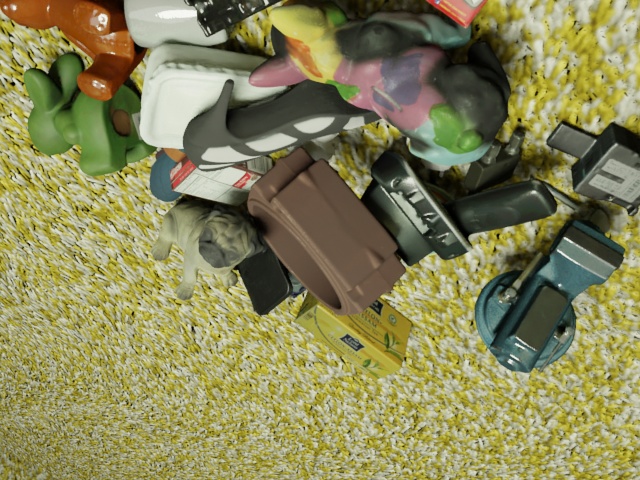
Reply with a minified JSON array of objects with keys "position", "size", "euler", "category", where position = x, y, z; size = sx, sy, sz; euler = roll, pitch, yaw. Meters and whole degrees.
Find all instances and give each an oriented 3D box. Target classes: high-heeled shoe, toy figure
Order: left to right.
[{"position":[-0.200,-0.118,0.757],"size":[0.064,0.058,0.154],"euler":[12,137,-28],"category":"toy figure"},{"position":[-0.028,-0.125,0.619],"size":[0.249,0.086,0.145],"euler":[-1,150,-22],"category":"high-heeled shoe"}]

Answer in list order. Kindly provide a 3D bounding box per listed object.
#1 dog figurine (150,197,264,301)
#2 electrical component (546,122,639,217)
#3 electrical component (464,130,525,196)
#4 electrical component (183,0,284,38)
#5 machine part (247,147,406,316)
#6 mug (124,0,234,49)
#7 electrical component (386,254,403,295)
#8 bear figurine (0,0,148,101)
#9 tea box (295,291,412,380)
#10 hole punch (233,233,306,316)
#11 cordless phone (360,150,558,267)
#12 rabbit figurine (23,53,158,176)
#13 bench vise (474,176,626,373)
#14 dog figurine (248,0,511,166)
[{"position":[-0.157,-0.022,0.757],"size":[0.172,0.121,0.190],"euler":[54,143,11],"category":"dog figurine"},{"position":[0.309,-0.085,0.583],"size":[0.119,0.048,0.074],"euler":[26,134,-3],"category":"electrical component"},{"position":[0.202,-0.083,0.623],"size":[0.021,0.063,0.093],"euler":[55,155,33],"category":"electrical component"},{"position":[-0.056,-0.266,0.526],"size":[0.134,0.115,0.058],"euler":[-14,126,29],"category":"electrical component"},{"position":[-0.001,-0.002,0.674],"size":[0.201,0.087,0.201],"euler":[48,166,0],"category":"machine part"},{"position":[-0.153,-0.246,0.611],"size":[0.107,0.081,0.109],"euler":[6,133,7],"category":"mug"},{"position":[0.082,0.039,0.773],"size":[0.078,0.045,0.102],"euler":[31,156,-2],"category":"electrical component"},{"position":[-0.307,-0.264,0.627],"size":[0.196,0.132,0.120],"euler":[20,131,-4],"category":"bear figurine"},{"position":[0.056,0.129,0.844],"size":[0.169,0.098,0.068],"euler":[36,134,-13],"category":"tea box"},{"position":[-0.062,0.040,0.832],"size":[0.142,0.092,0.116],"euler":[-42,71,49],"category":"hole punch"},{"position":[0.150,-0.049,0.596],"size":[0.184,0.089,0.146],"euler":[-17,122,48],"category":"cordless phone"},{"position":[-0.338,-0.162,0.732],"size":[0.170,0.121,0.158],"euler":[-1,123,22],"category":"rabbit figurine"},{"position":[0.269,0.066,0.672],"size":[0.129,0.223,0.240],"euler":[22,165,9],"category":"bench vise"},{"position":[0.049,-0.156,0.510],"size":[0.219,0.191,0.108],"euler":[-4,148,-25],"category":"dog figurine"}]
